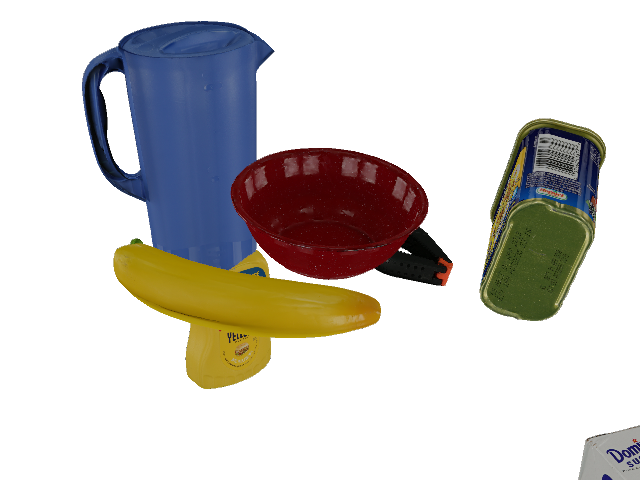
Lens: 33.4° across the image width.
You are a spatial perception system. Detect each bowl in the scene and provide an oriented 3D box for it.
[{"bbox_3d":[0.006,-0.015,0.881,0.162,0.055,0.162,3,33,-2],"label":"bowl"}]

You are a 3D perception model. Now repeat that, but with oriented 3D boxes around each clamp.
[{"bbox_3d":[0.056,-0.004,1.265,0.210,0.036,0.164,34,40,24],"label":"clamp"}]

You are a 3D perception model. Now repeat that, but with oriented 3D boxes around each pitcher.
[{"bbox_3d":[-0.134,-0.090,1.070,0.149,0.243,0.144,12,29,26],"label":"pitcher"}]

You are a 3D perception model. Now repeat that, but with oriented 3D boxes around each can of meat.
[{"bbox_3d":[0.139,-0.011,0.674,0.057,0.102,0.084,16,43,4],"label":"can of meat"}]

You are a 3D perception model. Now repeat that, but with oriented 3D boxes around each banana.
[{"bbox_3d":[-0.062,0.029,0.676,0.198,0.037,0.069,15,33,26],"label":"banana"}]

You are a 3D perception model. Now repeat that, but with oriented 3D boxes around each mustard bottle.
[{"bbox_3d":[-0.098,0.059,1.130,0.096,0.192,0.058,-18,32,-32],"label":"mustard bottle"}]

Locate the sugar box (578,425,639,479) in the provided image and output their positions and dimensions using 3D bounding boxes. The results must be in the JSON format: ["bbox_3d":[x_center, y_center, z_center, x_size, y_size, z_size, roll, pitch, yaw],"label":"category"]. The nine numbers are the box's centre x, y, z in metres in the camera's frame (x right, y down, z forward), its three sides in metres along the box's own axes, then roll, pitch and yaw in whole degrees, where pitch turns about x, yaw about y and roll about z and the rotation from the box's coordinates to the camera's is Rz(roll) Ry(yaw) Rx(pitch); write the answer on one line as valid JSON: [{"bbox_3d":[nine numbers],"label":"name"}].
[{"bbox_3d":[0.182,0.176,0.501,0.048,0.093,0.176,-9,28,-21],"label":"sugar box"}]
